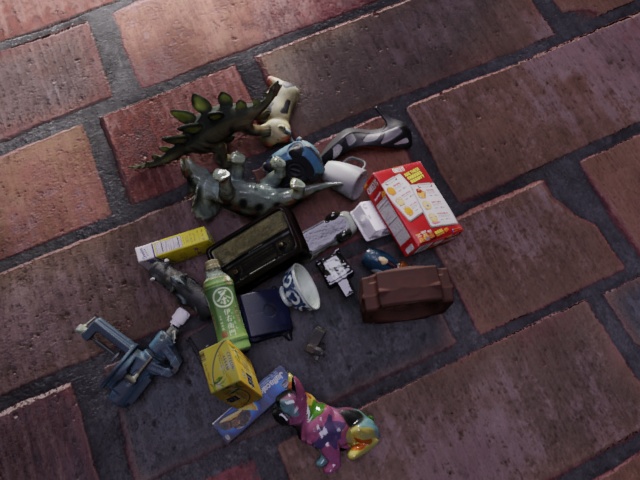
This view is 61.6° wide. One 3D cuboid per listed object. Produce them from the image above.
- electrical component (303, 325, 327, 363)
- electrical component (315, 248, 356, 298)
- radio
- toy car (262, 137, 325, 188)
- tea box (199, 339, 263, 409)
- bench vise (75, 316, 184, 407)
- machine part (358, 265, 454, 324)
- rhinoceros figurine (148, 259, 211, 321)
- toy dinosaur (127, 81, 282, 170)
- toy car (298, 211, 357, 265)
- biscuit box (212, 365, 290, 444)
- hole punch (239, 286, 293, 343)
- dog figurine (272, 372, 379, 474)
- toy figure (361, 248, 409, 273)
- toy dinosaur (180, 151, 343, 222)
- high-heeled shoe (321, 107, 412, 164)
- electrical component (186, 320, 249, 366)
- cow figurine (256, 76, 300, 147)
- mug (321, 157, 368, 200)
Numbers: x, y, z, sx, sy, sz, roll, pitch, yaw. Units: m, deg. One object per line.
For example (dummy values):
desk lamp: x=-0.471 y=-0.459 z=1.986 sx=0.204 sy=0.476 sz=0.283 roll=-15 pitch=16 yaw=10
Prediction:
electrical component: x=-0.006 y=0.242 z=1.247 sx=0.045 sy=0.102 sz=0.078 roll=31 pitch=85 yaw=7
electrical component: x=0.047 y=0.087 z=1.318 sx=0.075 sy=0.047 sz=0.119 roll=-32 pitch=74 yaw=-8
radio: x=-0.148 y=0.029 z=1.300 sx=0.230 sy=0.073 sz=0.131 roll=-31 pitch=74 yaw=11
toy car: x=-0.063 y=-0.203 z=1.388 sx=0.162 sy=0.109 sz=0.103 roll=-18 pitch=35 yaw=28
tea box: x=-0.186 y=0.287 z=1.138 sx=0.068 sy=0.169 sz=0.098 roll=-24 pitch=62 yaw=-3
bench vise: x=-0.443 y=0.253 z=1.232 sx=0.240 sy=0.129 sz=0.223 roll=39 pitch=96 yaw=-6
machine part: x=0.190 y=0.125 z=1.221 sx=0.202 sy=0.201 sz=0.087 roll=-6 pitch=70 yaw=0
rhinoceros figurine: x=-0.326 y=0.120 z=1.287 sx=0.190 sy=0.112 sz=0.073 roll=36 pitch=79 yaw=4
toy dinosaur: x=-0.288 y=-0.273 z=1.368 sx=0.471 sy=0.198 sz=0.105 roll=-30 pitch=58 yaw=26
toy car: x=-0.003 y=-0.004 z=1.346 sx=0.202 sy=0.056 sz=0.073 roll=-29 pitch=74 yaw=-5
biscuit box: x=-0.146 y=0.372 z=1.224 sx=0.203 sy=0.062 sz=0.059 roll=-40 pitch=77 yaw=-10
hole punch: x=-0.130 y=0.176 z=1.276 sx=0.116 sy=0.092 sz=0.142 roll=-16 pitch=69 yaw=-7
dog figurine: x=0.006 y=0.377 z=1.165 sx=0.191 sy=0.108 sz=0.219 roll=-27 pitch=90 yaw=-12
toy figure: x=0.179 y=0.068 z=1.313 sx=0.155 sy=0.064 sz=0.057 roll=24 pitch=108 yaw=5
toy dinosaur: x=-0.161 y=-0.111 z=1.345 sx=0.405 sy=0.192 sz=0.131 roll=13 pitch=52 yaw=-10
high-heeled shoe: x=0.120 y=-0.240 z=1.427 sx=0.249 sy=0.086 sz=0.145 roll=-39 pitch=106 yaw=8
electrical component: x=-0.233 y=0.255 z=1.268 sx=0.115 sy=0.058 sz=0.134 roll=-38 pitch=74 yaw=-8
cow figurine: x=-0.111 y=-0.334 z=1.444 sx=0.127 sy=0.085 sz=0.195 roll=17 pitch=72 yaw=14
mug: x=0.064 y=-0.170 z=1.385 sx=0.107 sy=0.080 sz=0.109 roll=25 pitch=80 yaw=18
